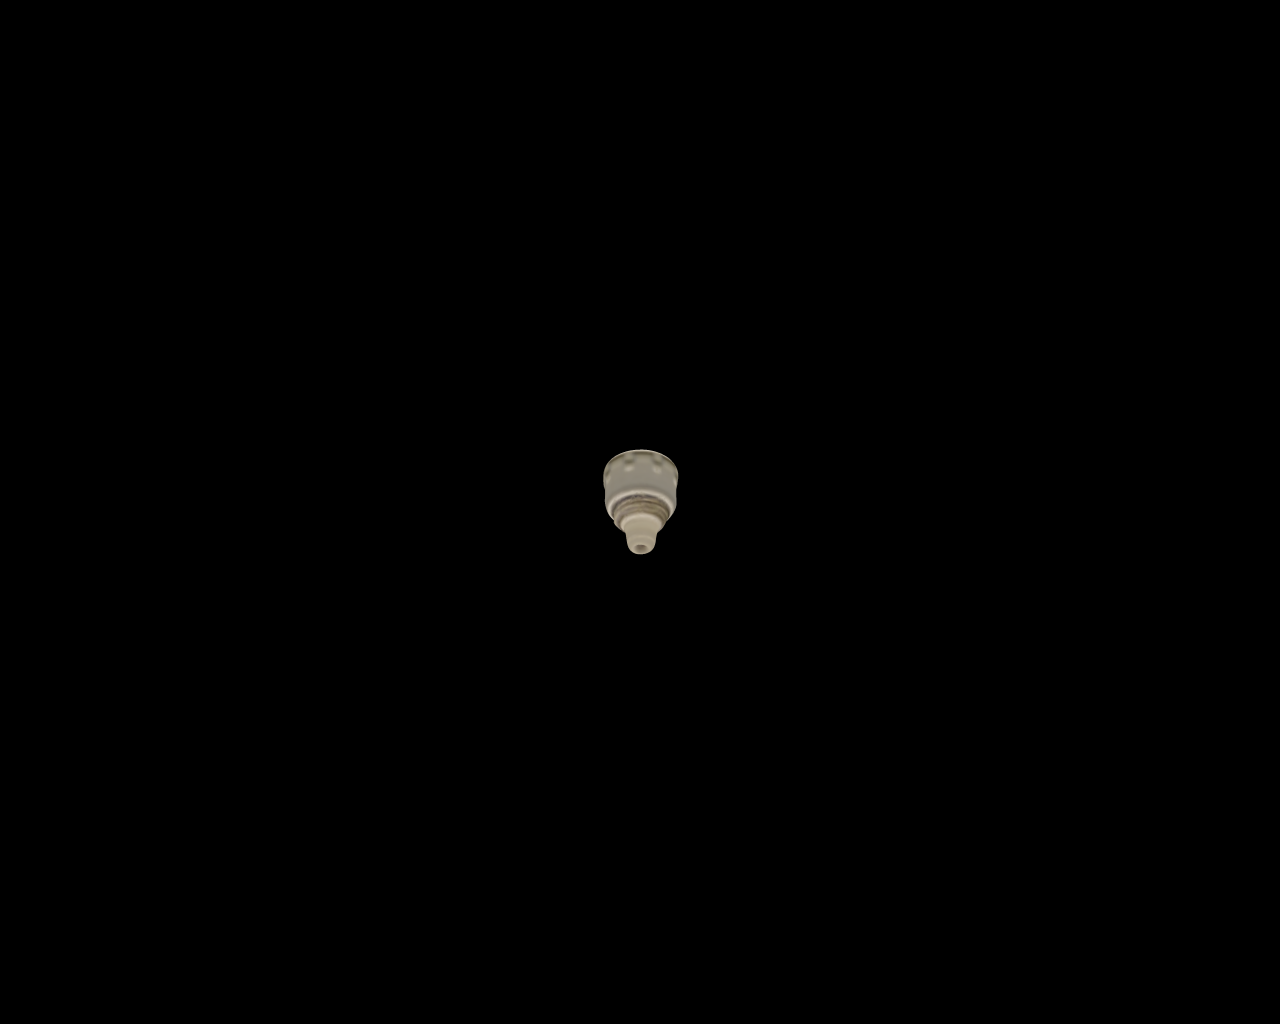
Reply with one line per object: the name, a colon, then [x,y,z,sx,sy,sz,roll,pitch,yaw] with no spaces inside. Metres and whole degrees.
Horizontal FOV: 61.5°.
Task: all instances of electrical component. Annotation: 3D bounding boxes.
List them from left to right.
electrical component: [0.001,-0.003,0.650,0.048,0.062,0.048,0,-35,0]
